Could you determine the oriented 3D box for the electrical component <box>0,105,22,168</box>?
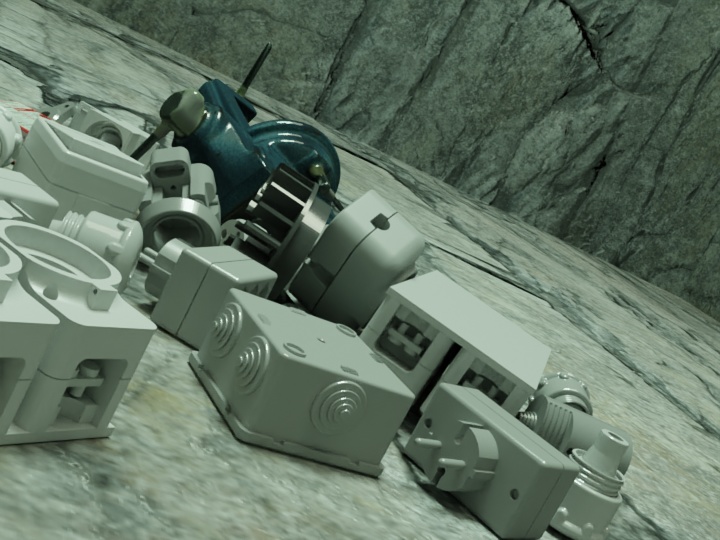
[{"bbox_3d":[-0.250,-0.081,0.698,0.048,0.048,0.062,26,17,-12],"label":"electrical component"}]

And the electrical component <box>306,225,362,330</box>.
[{"bbox_3d":[-0.008,0.009,0.821,0.057,0.058,0.078,34,-27,25],"label":"electrical component"}]

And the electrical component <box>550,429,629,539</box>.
[{"bbox_3d":[0.132,0.122,0.618,0.048,0.062,0.048,27,10,-5],"label":"electrical component"}]

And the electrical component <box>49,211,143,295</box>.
[{"bbox_3d":[-0.155,-0.013,0.598,0.062,0.048,0.048,20,10,-6],"label":"electrical component"}]

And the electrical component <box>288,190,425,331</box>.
[{"bbox_3d":[0.000,0.000,0.737,0.059,0.095,0.054,44,48,8],"label":"electrical component"}]

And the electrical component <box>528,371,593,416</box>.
[{"bbox_3d":[0.155,0.108,0.810,0.048,0.048,0.062,26,17,-9],"label":"electrical component"}]

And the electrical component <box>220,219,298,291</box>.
[{"bbox_3d":[-0.076,-0.010,0.793,0.055,0.045,0.045,19,13,-41],"label":"electrical component"}]

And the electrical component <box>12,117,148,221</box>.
[{"bbox_3d":[-0.188,-0.062,0.710,0.062,0.061,0.096,21,12,-35],"label":"electrical component"}]

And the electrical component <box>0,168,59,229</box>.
[{"bbox_3d":[-0.183,-0.018,0.535,0.077,0.047,0.066,34,11,32],"label":"electrical component"}]

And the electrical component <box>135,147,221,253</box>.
[{"bbox_3d":[-0.122,-0.034,0.723,0.058,0.078,0.057,-8,37,-2],"label":"electrical component"}]

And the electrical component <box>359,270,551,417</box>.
[{"bbox_3d":[0.065,0.059,0.731,0.105,0.060,0.186,35,10,9],"label":"electrical component"}]

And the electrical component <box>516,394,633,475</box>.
[{"bbox_3d":[0.140,0.115,0.734,0.081,0.043,0.043,25,10,-18],"label":"electrical component"}]

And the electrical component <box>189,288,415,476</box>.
[{"bbox_3d":[-0.030,0.056,0.560,0.100,0.048,0.100,21,12,-32],"label":"electrical component"}]

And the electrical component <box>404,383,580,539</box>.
[{"bbox_3d":[0.059,0.100,0.577,0.076,0.047,0.083,17,14,-47],"label":"electrical component"}]

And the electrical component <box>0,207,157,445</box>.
[{"bbox_3d":[-0.184,-0.007,0.434,0.186,0.060,0.105,33,11,27],"label":"electrical component"}]

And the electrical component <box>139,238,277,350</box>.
[{"bbox_3d":[-0.100,0.006,0.632,0.077,0.047,0.066,29,10,12],"label":"electrical component"}]

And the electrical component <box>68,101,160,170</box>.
[{"bbox_3d":[-0.214,-0.110,0.945,0.081,0.042,0.064,30,9,9],"label":"electrical component"}]
